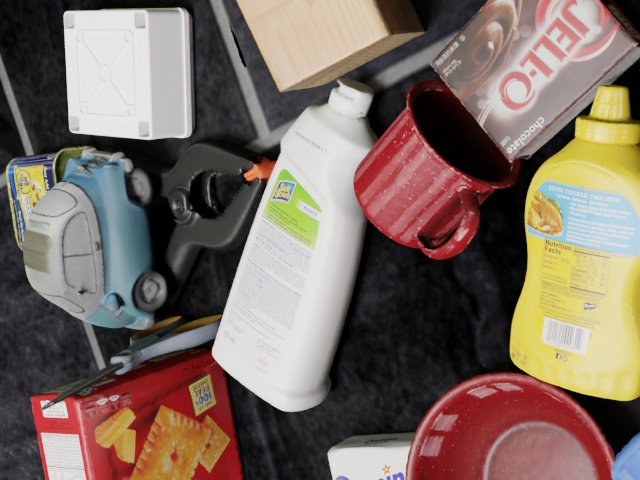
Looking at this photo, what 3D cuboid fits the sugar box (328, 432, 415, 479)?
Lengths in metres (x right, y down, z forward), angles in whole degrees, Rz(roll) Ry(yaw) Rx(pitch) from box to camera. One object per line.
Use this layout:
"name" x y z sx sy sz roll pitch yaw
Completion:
"sugar box" 0.068 0.239 0.821 0.094 0.048 0.176 -13 93 39

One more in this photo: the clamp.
"clamp" -0.115 -0.038 0.914 0.210 0.036 0.164 -30 81 42

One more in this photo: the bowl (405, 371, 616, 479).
"bowl" 0.140 0.171 0.731 0.162 0.055 0.162 -4 83 37

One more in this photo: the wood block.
"wood block" -0.020 -0.217 0.740 0.091 0.090 0.206 -24 92 25

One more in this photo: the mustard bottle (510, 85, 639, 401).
"mustard bottle" 0.175 -0.002 0.677 0.096 0.058 0.192 16 109 43

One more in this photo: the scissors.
"scissors" -0.140 0.094 0.873 0.096 0.201 0.016 -13 99 16

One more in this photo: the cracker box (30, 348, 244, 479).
"cracker box" -0.141 0.214 0.907 0.072 0.163 0.214 -6 95 41

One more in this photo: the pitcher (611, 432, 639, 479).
"pitcher" 0.290 0.183 0.592 0.243 0.149 0.145 51 141 22

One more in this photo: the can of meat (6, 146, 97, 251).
"can of meat" -0.248 -0.035 1.009 0.084 0.057 0.102 -1 98 40

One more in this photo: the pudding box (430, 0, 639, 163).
"pudding box" 0.141 -0.120 0.689 0.114 0.039 0.090 -46 70 32

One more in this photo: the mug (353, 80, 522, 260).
"mug" 0.078 -0.038 0.721 0.082 0.093 0.117 -49 42 39

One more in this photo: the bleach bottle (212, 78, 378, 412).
"bleach bottle" -0.005 0.001 0.820 0.103 0.067 0.251 32 115 29
